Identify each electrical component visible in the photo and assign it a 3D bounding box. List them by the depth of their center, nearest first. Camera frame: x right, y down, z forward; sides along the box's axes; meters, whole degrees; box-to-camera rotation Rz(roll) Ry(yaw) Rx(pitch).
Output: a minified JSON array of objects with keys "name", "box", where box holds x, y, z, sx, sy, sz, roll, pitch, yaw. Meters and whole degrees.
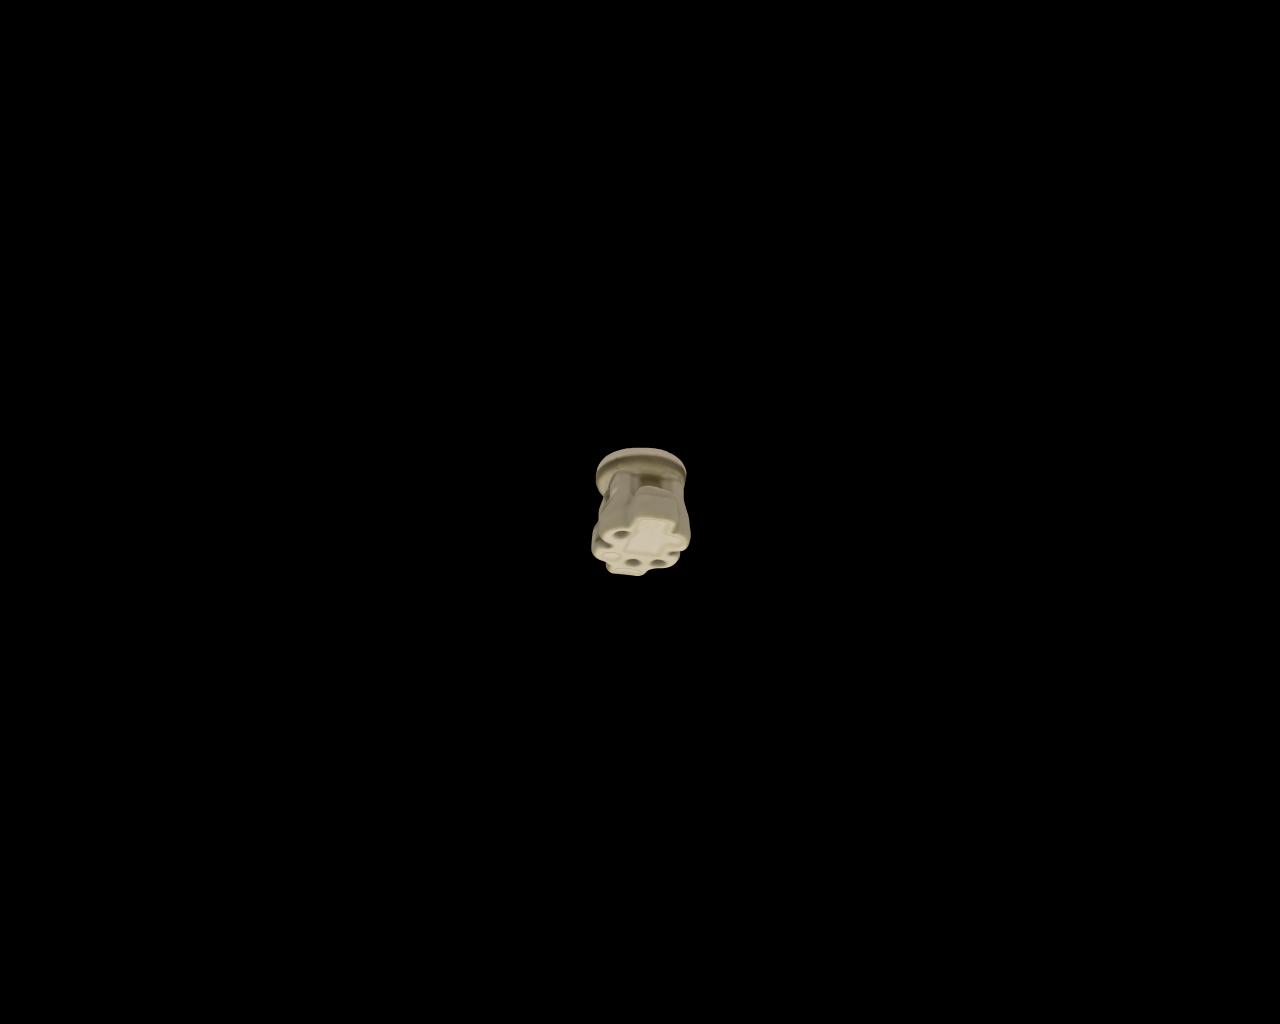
[{"name":"electrical component","box":[0.001,-0.003,0.650,0.058,0.057,0.078,8,-31,-13]}]
